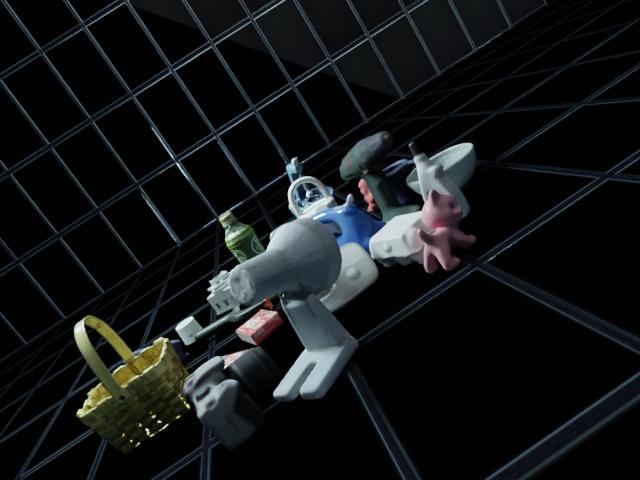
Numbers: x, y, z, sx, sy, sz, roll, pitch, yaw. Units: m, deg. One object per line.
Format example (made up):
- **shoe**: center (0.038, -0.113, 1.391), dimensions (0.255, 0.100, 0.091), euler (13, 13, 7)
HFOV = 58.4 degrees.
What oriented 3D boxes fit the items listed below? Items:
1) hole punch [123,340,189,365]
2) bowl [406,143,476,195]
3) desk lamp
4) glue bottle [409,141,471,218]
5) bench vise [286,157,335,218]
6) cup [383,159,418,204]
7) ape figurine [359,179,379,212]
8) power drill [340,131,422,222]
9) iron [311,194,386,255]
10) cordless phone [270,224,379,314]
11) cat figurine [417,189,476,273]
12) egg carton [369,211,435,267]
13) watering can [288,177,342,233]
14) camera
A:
- **hole punch**: center (-0.368, 0.264, 1.283), dimensions (0.108, 0.091, 0.101), euler (-26, 16, 27)
- **bowl**: center (0.279, -0.142, 1.269), dimensions (0.167, 0.075, 0.167), euler (-31, 14, 9)
- **desk lamp**: center (-0.033, 0.095, 0.861), dimensions (0.117, 0.214, 0.204), euler (-21, 18, 40)
- **glue bottle**: center (0.219, -0.114, 1.102), dimensions (0.078, 0.173, 0.037), euler (-15, 22, 50)
- **bench vise**: center (-0.051, -0.121, 1.625), dimensions (0.206, 0.220, 0.122), euler (-19, 19, 43)
- **cup**: center (0.206, -0.140, 1.383), dimensions (0.117, 0.095, 0.092), euler (-23, 17, 34)
- **ape figurine**: center (0.133, -0.122, 1.487), dimensions (0.076, 0.092, 0.078), euler (-27, 15, 23)
- **power drill**: center (0.137, -0.133, 1.273), dimensions (0.076, 0.208, 0.229), euler (-39, 15, -22)
- **iron**: center (0.011, 0.004, 1.223), dimensions (0.257, 0.141, 0.119), euler (-24, 16, 31)
- **cordless phone**: center (0.006, 0.034, 1.041), dimensions (0.147, 0.185, 0.094), euler (-35, 14, -8)
- **cat figurine**: center (0.199, -0.025, 0.957), dimensions (0.067, 0.118, 0.128), euler (-18, 20, 46)
- **egg carton**: center (0.161, 0.000, 1.057), dimensions (0.107, 0.069, 0.150), euler (-41, 16, -30)
- **watering can**: center (0.002, -0.063, 1.364), dimensions (0.101, 0.194, 0.172), euler (-39, 15, -24)
- **camera**: center (-0.129, 0.223, 0.873), dimensions (0.137, 0.101, 0.143), euler (-38, 15, -18)
